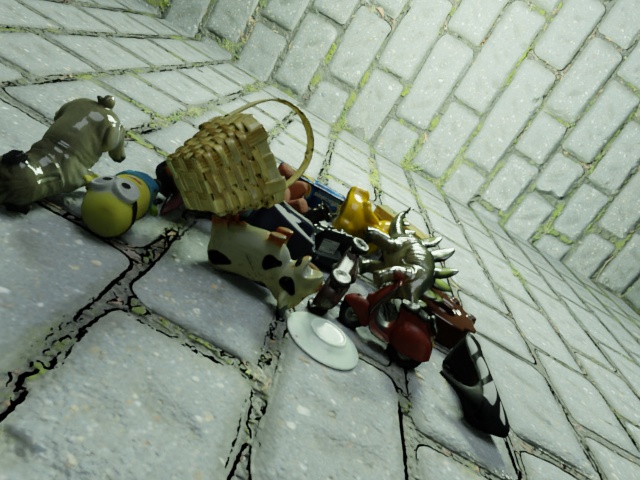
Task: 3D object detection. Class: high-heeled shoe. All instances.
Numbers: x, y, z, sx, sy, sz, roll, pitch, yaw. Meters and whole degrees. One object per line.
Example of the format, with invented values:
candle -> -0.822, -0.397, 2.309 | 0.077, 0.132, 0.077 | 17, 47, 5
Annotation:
high-heeled shoe -> 0.293, 0.252, 0.967 | 0.145, 0.086, 0.248 | 41, 25, 15

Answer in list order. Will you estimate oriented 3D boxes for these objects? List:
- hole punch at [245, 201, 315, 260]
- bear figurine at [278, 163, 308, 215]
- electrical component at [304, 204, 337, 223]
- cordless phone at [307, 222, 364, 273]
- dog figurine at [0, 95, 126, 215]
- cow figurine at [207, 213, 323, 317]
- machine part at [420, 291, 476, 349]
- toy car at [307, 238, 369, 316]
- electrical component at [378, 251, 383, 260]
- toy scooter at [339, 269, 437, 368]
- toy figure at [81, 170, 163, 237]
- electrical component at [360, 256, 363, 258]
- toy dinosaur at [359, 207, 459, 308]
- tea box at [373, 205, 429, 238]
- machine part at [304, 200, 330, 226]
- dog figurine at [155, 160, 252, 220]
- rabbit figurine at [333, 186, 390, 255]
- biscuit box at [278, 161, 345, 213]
hole punch -> -0.079, -0.001, 0.938 | 0.115, 0.142, 0.092 | 36, 22, -22
bear figurine -> -0.070, -0.105, 1.219 | 0.196, 0.132, 0.120 | -24, 94, -63
electrical component -> -0.004, -0.055, 1.273 | 0.045, 0.078, 0.102 | 62, 17, 4
cordless phone -> -0.003, -0.003, 1.163 | 0.146, 0.088, 0.184 | 17, 13, -35
dog figurine -> -0.364, -0.129, 0.748 | 0.121, 0.172, 0.190 | 20, 12, -2
cow figurine -> -0.088, 0.040, 0.860 | 0.195, 0.127, 0.085 | 19, 18, 5
machine part -> 0.259, 0.161, 1.171 | 0.179, 0.056, 0.179 | 27, 20, -11
toy car -> 0.039, 0.065, 0.970 | 0.053, 0.089, 0.202 | 35, 28, 3
electrical component -> 0.185, 0.056, 1.325 | 0.119, 0.047, 0.075 | 8, 30, -50
toy scooter -> 0.133, 0.129, 0.931 | 0.184, 0.135, 0.075 | 35, 17, 4
toy figure -> -0.294, -0.059, 0.813 | 0.082, 0.089, 0.180 | -1, 12, -1
electrical component -> 0.062, 0.018, 1.265 | 0.094, 0.021, 0.063 | 32, 19, 1
toy dinosaur -> 0.186, 0.042, 1.165 | 0.199, 0.105, 0.472 | 7, 35, -8
tea box -> 0.205, -0.010, 1.448 | 0.170, 0.098, 0.068 | 42, 21, 21
machine part -> -0.043, -0.030, 1.071 | 0.039, 0.139, 0.084 | 61, 1, -29
dog figurine -> -0.199, -0.088, 1.002 | 0.192, 0.108, 0.219 | 38, 24, 9
rabbit figurine -> 0.128, -0.037, 1.359 | 0.173, 0.122, 0.162 | 28, 24, -15
biscuit box -> -0.028, -0.131, 1.434 | 0.202, 0.062, 0.059 | 27, 20, -13
